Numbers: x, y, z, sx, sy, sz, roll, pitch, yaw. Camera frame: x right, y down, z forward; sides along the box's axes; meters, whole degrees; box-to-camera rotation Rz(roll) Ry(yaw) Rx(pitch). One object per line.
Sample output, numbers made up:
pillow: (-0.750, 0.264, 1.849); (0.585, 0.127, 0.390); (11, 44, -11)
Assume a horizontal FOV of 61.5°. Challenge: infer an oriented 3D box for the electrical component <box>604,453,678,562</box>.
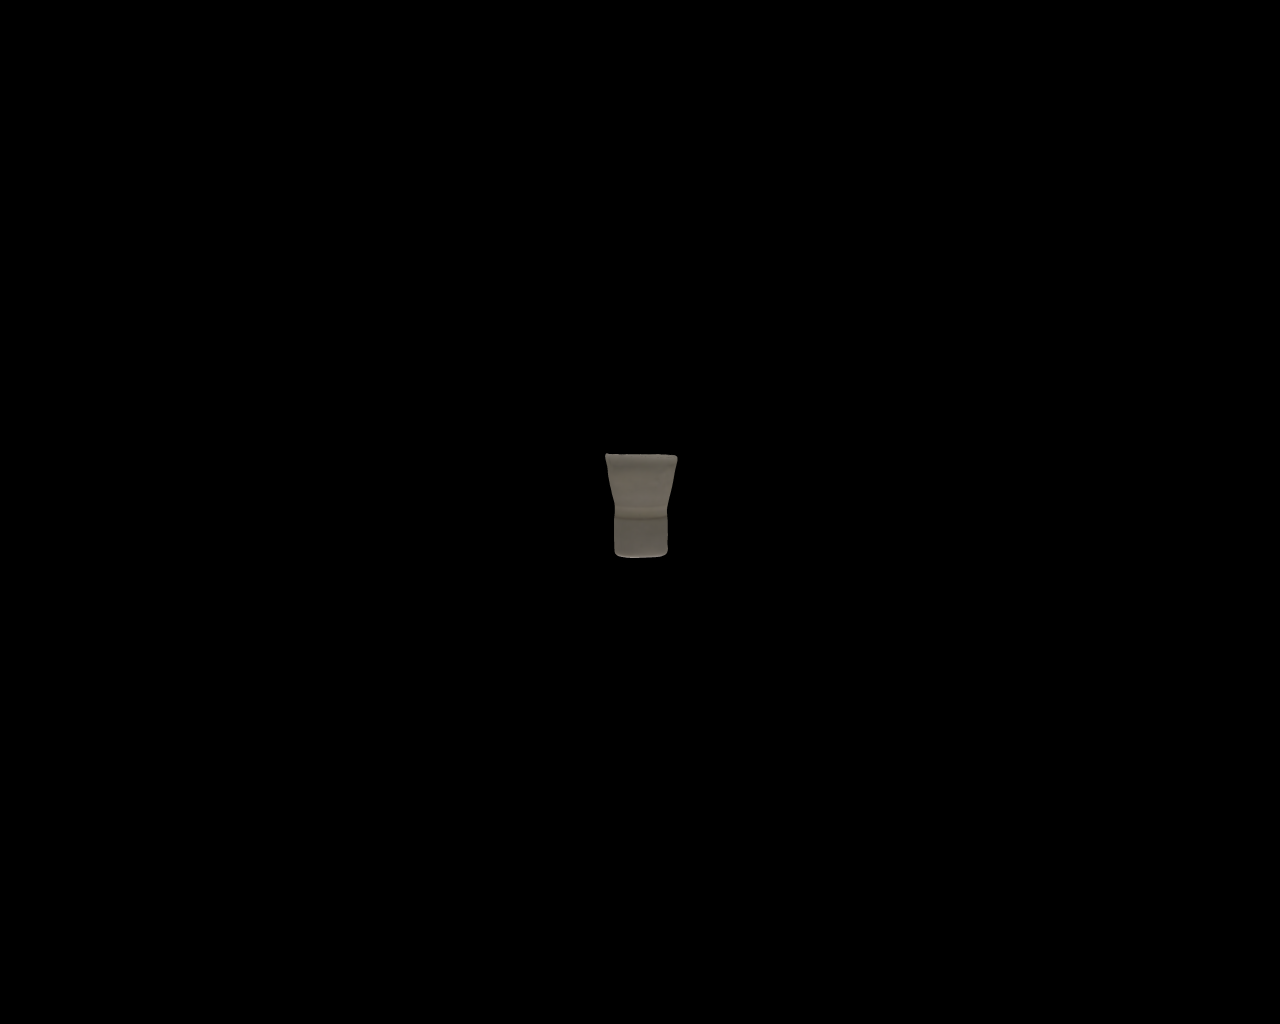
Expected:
electrical component: (0.001, -0.003, 0.650); (0.044, 0.065, 0.044); (0, 4, 0)
